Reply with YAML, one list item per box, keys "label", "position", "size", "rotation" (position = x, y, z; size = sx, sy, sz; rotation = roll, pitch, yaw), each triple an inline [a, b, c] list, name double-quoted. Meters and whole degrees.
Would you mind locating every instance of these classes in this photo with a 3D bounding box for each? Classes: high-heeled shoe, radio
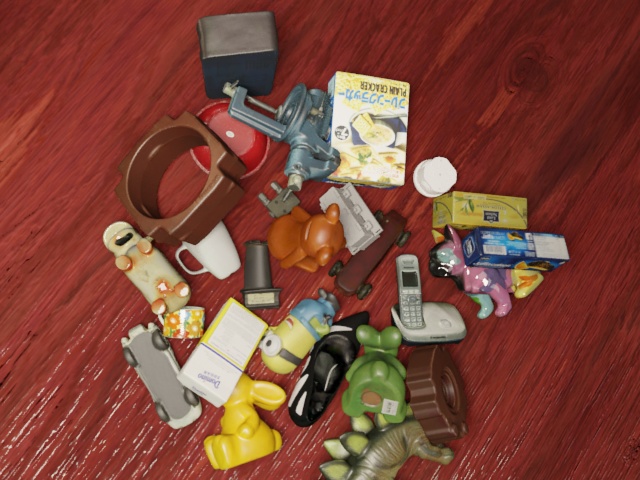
- label: "high-heeled shoe"
  position: [0.026, 0.232, 1.003]
  size: [0.086, 0.145, 0.248]
  rotation: [39, 80, -8]
- label: "radio"
  position: [-0.148, -0.322, 0.964]
  size: [0.131, 0.229, 0.073]
  rotation: [-7, 87, -9]

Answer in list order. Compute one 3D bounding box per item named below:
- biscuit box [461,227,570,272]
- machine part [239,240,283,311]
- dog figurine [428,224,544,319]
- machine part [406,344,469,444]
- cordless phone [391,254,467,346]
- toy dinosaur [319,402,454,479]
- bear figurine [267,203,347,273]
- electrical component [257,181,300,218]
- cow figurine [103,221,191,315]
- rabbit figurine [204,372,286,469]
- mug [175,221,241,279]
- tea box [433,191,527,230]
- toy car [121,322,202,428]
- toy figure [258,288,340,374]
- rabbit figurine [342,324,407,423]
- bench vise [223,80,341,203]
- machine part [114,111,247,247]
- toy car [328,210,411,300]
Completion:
- label: "biscuit box"
  position: [0.378, 0.020, 1.043]
  size: [0.203, 0.062, 0.059]
  rotation: [4, 64, -16]
- label: "machine part"
  position: [-0.117, 0.068, 1.038]
  size: [0.084, 0.039, 0.138]
  rotation: [-6, 89, -6]
- label: "dog figurine"
  position: [0.328, 0.046, 1.112]
  size: [0.191, 0.108, 0.219]
  rotation: [-38, 92, -12]
- label: "machine part"
  position: [0.222, 0.284, 1.003]
  size: [0.056, 0.179, 0.179]
  rotation: [-21, 91, 28]
- label: "cordless phone"
  position: [0.215, 0.120, 1.091]
  size: [0.147, 0.089, 0.184]
  rotation: [0, 82, -13]
- label: "toy dinosaur"
  position: [0.096, 0.443, 1.029]
  size: [0.198, 0.105, 0.471]
  rotation: [46, 68, 1]
- label: "bear figurine"
  position: [-0.005, -0.003, 0.972]
  size: [0.132, 0.196, 0.120]
  rotation: [14, 79, -38]
- label: "electrical component"
  position: [-0.075, -0.069, 1.065]
  size: [0.063, 0.021, 0.094]
  rotation: [-45, 97, -12]
- label: "cow figurine"
  position: [-0.301, 0.044, 0.936]
  size: [0.085, 0.127, 0.195]
  rotation: [-42, 84, -12]
- label: "rabbit figurine"
  position: [-0.141, 0.310, 0.977]
  size: [0.162, 0.122, 0.173]
  rotation: [-17, 71, -17]
- label: "mug"
  position: [-0.205, 0.025, 0.998]
  size: [0.109, 0.081, 0.107]
  rotation: [-39, 103, -19]
- label: "tea box"
  position: [0.333, -0.056, 1.123]
  size: [0.170, 0.098, 0.068]
  rotation: [3, 84, -12]
- label: "toy car"
  position: [-0.286, 0.245, 0.974]
  size: [0.073, 0.056, 0.201]
  rotation: [-29, 91, -8]
- label: "toy figure"
  position: [-0.036, 0.176, 1.027]
  size: [0.180, 0.082, 0.089]
  rotation: [-40, 93, -15]
- label: "rabbit figurine"
  position: [0.103, 0.229, 1.014]
  size: [0.121, 0.170, 0.158]
  rotation: [0, 120, 10]
- label: "bench vise"
  position: [-0.074, -0.207, 0.994]
  size: [0.240, 0.129, 0.223]
  rotation: [24, 75, -22]
- label: "machine part"
  position: [-0.242, -0.105, 0.941]
  size: [0.201, 0.087, 0.201]
  rotation: [-46, 63, 2]
- label: "toy car"
  position: [0.102, 0.028, 1.084]
  size: [0.089, 0.053, 0.202]
  rotation: [35, 77, 12]
